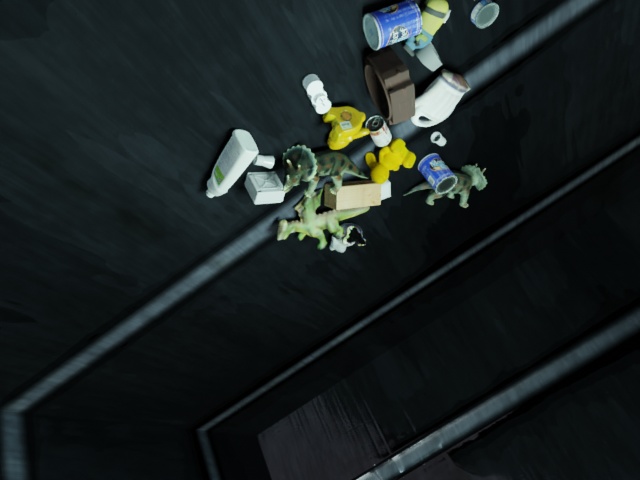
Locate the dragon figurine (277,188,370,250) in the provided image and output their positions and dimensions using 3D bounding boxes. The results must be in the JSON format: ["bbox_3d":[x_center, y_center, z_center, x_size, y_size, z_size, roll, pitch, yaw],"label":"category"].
[{"bbox_3d":[0.006,-0.102,2.036,0.413,0.124,0.237,-33,139,-12],"label":"dragon figurine"}]

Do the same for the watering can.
[{"bbox_3d":[0.388,-0.485,1.775,0.349,0.105,0.220,-6,142,-50],"label":"watering can"}]

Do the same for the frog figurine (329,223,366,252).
[{"bbox_3d":[0.107,-0.010,2.250,0.138,0.122,0.158,-18,-178,-31],"label":"frog figurine"}]
